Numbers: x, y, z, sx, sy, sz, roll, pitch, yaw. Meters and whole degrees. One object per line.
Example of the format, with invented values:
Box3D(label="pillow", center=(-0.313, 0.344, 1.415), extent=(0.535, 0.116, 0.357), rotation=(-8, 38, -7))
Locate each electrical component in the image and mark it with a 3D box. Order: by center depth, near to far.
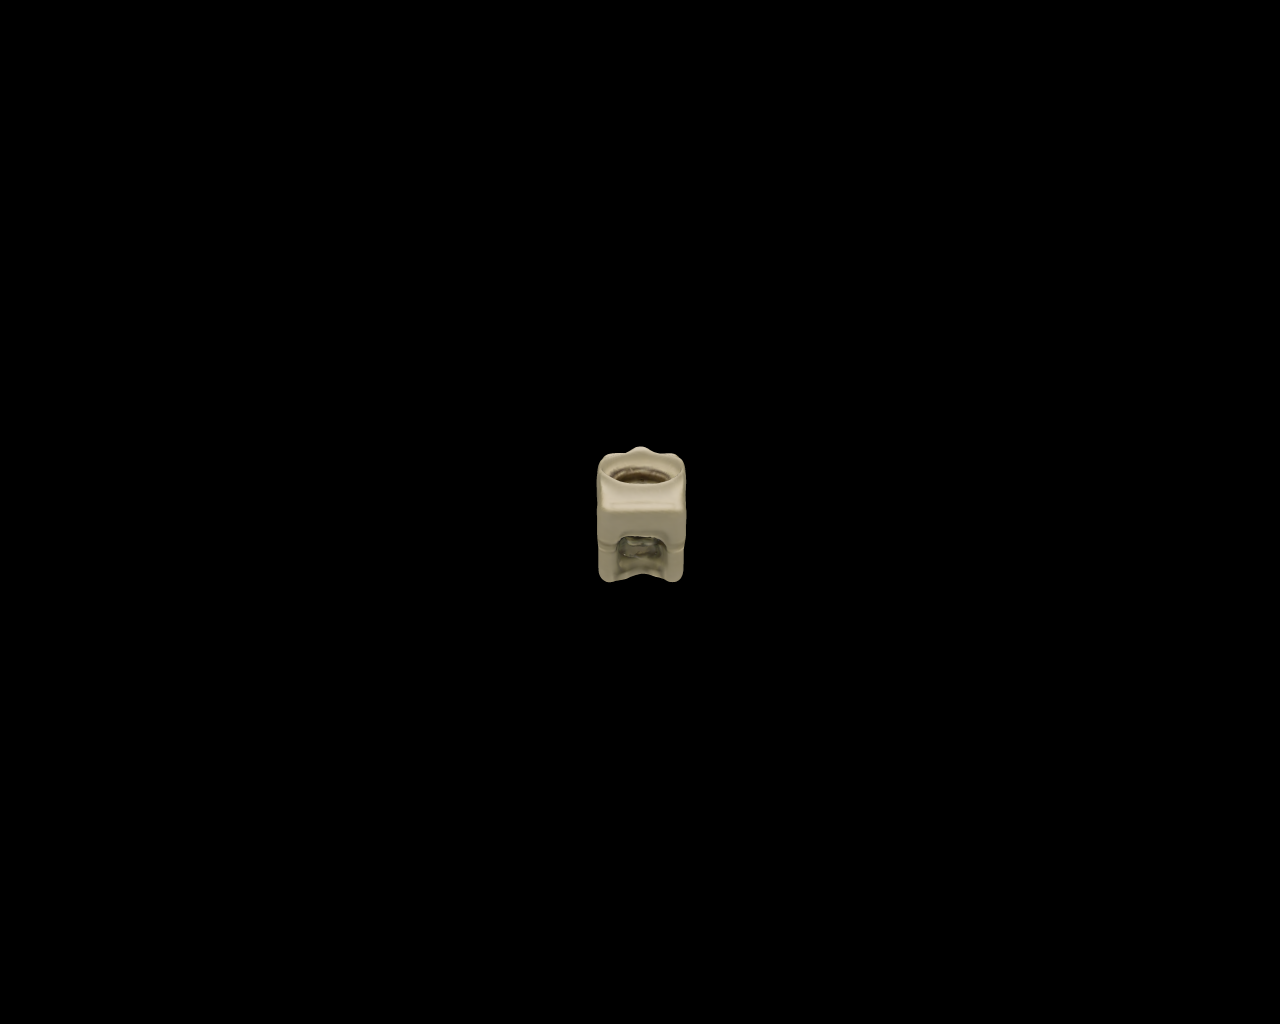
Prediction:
Box3D(label="electrical component", center=(0.001, -0.003, 0.650), extent=(0.050, 0.055, 0.090), rotation=(0, 25, 0))
